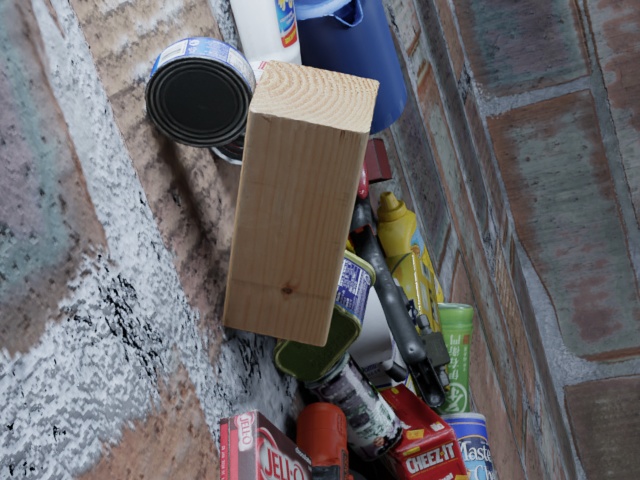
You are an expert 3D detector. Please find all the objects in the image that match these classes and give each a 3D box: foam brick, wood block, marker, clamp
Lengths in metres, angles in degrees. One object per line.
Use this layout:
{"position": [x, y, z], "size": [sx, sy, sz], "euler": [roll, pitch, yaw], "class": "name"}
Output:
{"position": [0.040, -0.089, 1.283], "size": [0.053, 0.078, 0.051], "euler": [-12, 90, -72], "class": "foam brick"}
{"position": [-0.018, -0.027, 0.856], "size": [0.090, 0.091, 0.206], "euler": [-76, 178, -55], "class": "wood block"}
{"position": [0.055, 0.123, 1.188], "size": [0.121, 0.020, 0.020], "euler": [41, 33, -27], "class": "marker"}
{"position": [0.081, 0.078, 1.153], "size": [0.164, 0.036, 0.210], "euler": [64, 3, -55], "class": "clamp"}
{"position": [0.051, -0.010, 1.291], "size": [0.120, 0.039, 0.171], "euler": [99, -12, -52], "class": "clamp"}

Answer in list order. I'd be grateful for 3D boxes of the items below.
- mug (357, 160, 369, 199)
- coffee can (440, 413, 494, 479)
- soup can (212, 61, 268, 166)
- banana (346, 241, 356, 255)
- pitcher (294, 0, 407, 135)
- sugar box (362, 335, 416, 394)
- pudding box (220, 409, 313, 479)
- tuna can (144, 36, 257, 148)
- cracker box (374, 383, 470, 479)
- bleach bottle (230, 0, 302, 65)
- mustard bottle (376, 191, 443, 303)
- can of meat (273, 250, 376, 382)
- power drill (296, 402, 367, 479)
{"position": [0.000, -0.067, 1.121], "size": [0.093, 0.082, 0.117], "euler": [30, 49, -68], "class": "mug"}
{"position": [0.171, 0.302, 1.364], "size": [0.102, 0.103, 0.140], "euler": [44, 36, -62], "class": "coffee can"}
{"position": [-0.062, -0.119, 0.979], "size": [0.102, 0.069, 0.068], "euler": [-72, 145, -62], "class": "soup can"}
{"position": [0.005, 0.016, 1.162], "size": [0.069, 0.037, 0.197], "euler": [52, 11, 8], "class": "banana"}
{"position": [0.020, -0.241, 1.280], "size": [0.242, 0.145, 0.149], "euler": [61, 34, -53], "class": "pitcher"}
{"position": [0.089, 0.200, 1.276], "size": [0.093, 0.048, 0.176], "euler": [-49, 121, -71], "class": "sugar box"}
{"position": [-0.041, 0.198, 0.846], "size": [0.113, 0.039, 0.090], "euler": [56, 26, -52], "class": "pudding box"}
{"position": [-0.093, -0.116, 0.840], "size": [0.033, 0.086, 0.086], "euler": [-86, 156, -48], "class": "tuna can"}
{"position": [0.114, 0.282, 1.148], "size": [0.164, 0.072, 0.213], "euler": [-148, -141, -73], "class": "cracker box"}
{"position": [-0.058, -0.243, 1.107], "size": [0.102, 0.068, 0.251], "euler": [-25, 103, -73], "class": "bleach bottle"}
{"position": [0.121, 0.018, 1.505], "size": [0.096, 0.058, 0.191], "euler": [-65, 140, -57], "class": "mustard bottle"}
{"position": [0.003, 0.072, 0.993], "size": [0.057, 0.102, 0.084], "euler": [31, 34, -11], "class": "can of meat"}
{"position": [0.026, 0.267, 0.985], "size": [0.187, 0.057, 0.184], "euler": [59, 26, -49], "class": "power drill"}
